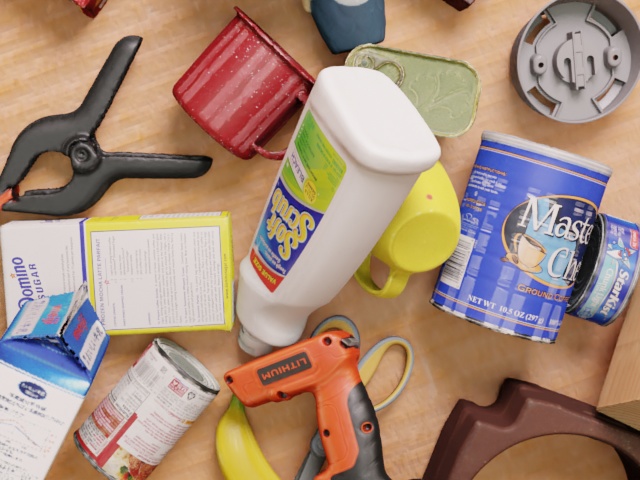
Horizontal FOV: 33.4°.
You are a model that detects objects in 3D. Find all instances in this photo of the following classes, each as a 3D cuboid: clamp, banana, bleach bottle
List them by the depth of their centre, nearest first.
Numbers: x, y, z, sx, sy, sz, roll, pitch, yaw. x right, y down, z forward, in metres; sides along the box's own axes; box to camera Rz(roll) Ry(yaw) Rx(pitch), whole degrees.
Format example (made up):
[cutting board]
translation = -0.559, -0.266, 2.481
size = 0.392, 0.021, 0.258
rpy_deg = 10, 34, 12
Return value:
[bleach bottle]
translation = -0.005, 0.001, 0.779
size = 0.067, 0.103, 0.251
rpy_deg = -2, 136, -32
[clamp]
translation = -0.182, -0.080, 0.828
size = 0.171, 0.039, 0.120
rpy_deg = -21, 95, 0
[banana]
translation = -0.023, 0.208, 0.868
size = 0.069, 0.037, 0.198
rpy_deg = -41, 96, 4

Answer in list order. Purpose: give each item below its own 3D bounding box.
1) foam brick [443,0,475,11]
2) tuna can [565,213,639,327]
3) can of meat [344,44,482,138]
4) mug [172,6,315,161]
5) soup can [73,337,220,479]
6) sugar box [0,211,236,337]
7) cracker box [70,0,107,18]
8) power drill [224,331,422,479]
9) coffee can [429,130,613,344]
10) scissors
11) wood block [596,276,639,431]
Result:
[foam brick]
translation = 0.096, -0.220, 0.821
size = 0.078, 0.051, 0.053
rpy_deg = 33, 94, -6
[tuna can]
translation = 0.219, 0.022, 0.836
size = 0.033, 0.086, 0.086
rpy_deg = 18, 95, -3
[can of meat]
translation = 0.064, -0.112, 0.814
size = 0.102, 0.084, 0.057
rpy_deg = 9, 96, -4
[mug]
translation = -0.049, -0.107, 0.803
size = 0.081, 0.093, 0.117
rpy_deg = -46, 72, 7
[soup can]
translation = -0.136, 0.135, 0.840
size = 0.068, 0.068, 0.102
rpy_deg = 40, 92, -6
[sugar box]
translation = -0.156, 0.027, 0.839
size = 0.176, 0.048, 0.093
rpy_deg = -2, 97, 1
[cracker box]
translation = -0.214, -0.295, 0.787
size = 0.213, 0.072, 0.164
rpy_deg = 35, 94, -7
[power drill]
translation = -0.006, 0.176, 0.812
size = 0.184, 0.057, 0.188
rpy_deg = -23, 81, 9
[coffee can]
translation = 0.154, -0.003, 0.821
size = 0.102, 0.103, 0.140
rpy_deg = 17, 95, -5
[scissors]
translation = -0.007, 0.145, 0.855
size = 0.096, 0.016, 0.201
rpy_deg = 44, 80, 1
[wood block]
translation = 0.294, 0.047, 0.804
size = 0.090, 0.091, 0.206
rpy_deg = 25, 72, -5
